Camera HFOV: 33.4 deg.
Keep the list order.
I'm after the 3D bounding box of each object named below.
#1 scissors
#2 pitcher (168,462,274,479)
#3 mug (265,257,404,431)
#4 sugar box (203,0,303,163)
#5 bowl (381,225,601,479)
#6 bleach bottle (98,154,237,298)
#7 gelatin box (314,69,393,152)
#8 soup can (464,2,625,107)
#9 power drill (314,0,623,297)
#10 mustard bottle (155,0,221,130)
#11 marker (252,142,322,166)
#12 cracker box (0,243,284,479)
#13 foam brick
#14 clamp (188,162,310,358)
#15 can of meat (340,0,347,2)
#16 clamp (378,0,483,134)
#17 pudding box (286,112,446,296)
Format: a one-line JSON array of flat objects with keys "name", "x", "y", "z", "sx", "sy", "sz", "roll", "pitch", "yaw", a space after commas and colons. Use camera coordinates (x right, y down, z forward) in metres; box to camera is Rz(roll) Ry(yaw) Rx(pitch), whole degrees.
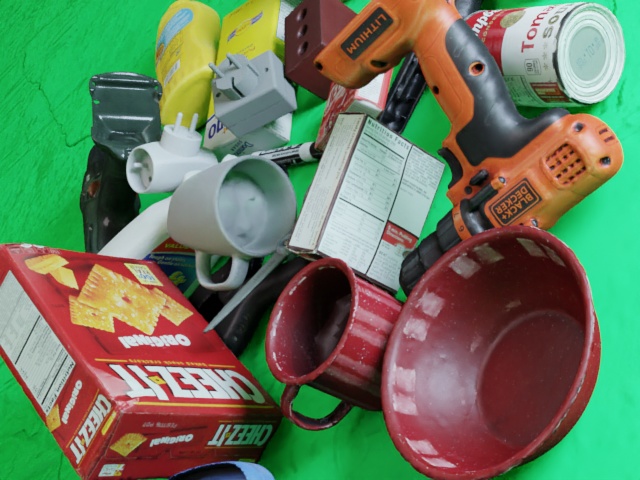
[{"name": "scissors", "x": -0.005, "y": 0.001, "z": 0.829, "sx": 0.096, "sy": 0.016, "sz": 0.201, "roll": 2, "pitch": 46, "yaw": 41}, {"name": "pitcher", "x": -0.100, "y": 0.254, "z": 0.741, "sx": 0.243, "sy": 0.145, "sz": 0.149, "roll": -19, "pitch": 19, "yaw": 50}, {"name": "mug", "x": 0.016, "y": 0.081, "z": 0.745, "sx": 0.093, "sy": 0.081, "sz": 0.117, "roll": 25, "pitch": 87, "yaw": 57}, {"name": "sugar box", "x": -0.065, "y": -0.162, "z": 1.059, "sx": 0.094, "sy": 0.048, "sz": 0.176, "roll": -24, "pitch": 48, "yaw": 42}, {"name": "bowl", "x": 0.112, "y": 0.075, "z": 0.645, "sx": 0.162, "sy": 0.055, "sz": 0.162, "roll": -32, "pitch": 44, "yaw": 37}, {"name": "bleach bottle", "x": -0.156, "y": 0.017, "z": 1.001, "sx": 0.251, "sy": 0.102, "sz": 0.068, "roll": -48, "pitch": 34, "yaw": 21}, {"name": "gelatin box", "x": 0.029, "y": -0.120, "z": 0.886, "sx": 0.089, "sy": 0.030, "sz": 0.073, "roll": 134, "pitch": 154, "yaw": -58}, {"name": "soup can", "x": 0.147, "y": -0.126, "z": 0.729, "sx": 0.102, "sy": 0.068, "sz": 0.068, "roll": 11, "pitch": 76, "yaw": 55}, {"name": "power drill", "x": 0.080, "y": -0.068, "z": 0.706, "sx": 0.185, "sy": 0.057, "sz": 0.188, "roll": -41, "pitch": 82, "yaw": 34}, {"name": "mustard bottle", "x": -0.147, "y": -0.210, "z": 1.189, "sx": 0.096, "sy": 0.058, "sz": 0.191, "roll": -48, "pitch": 36, "yaw": 31}, {"name": "marker", "x": -0.023, "y": -0.077, "z": 0.966, "sx": 0.121, "sy": 0.020, "sz": 0.020, "roll": -5, "pitch": 63, "yaw": 52}, {"name": "cracker box", "x": -0.152, "y": 0.091, "z": 0.835, "sx": 0.214, "sy": 0.163, "sz": 0.072, "roll": 43, "pitch": 112, "yaw": 38}, {"name": "foam brick", "x": 0.002, "y": -0.178, "z": 0.974, "sx": 0.053, "sy": 0.051, "sz": 0.078, "roll": -35, "pitch": 42, "yaw": 35}, {"name": "clamp", "x": -0.069, "y": 0.036, "z": 0.930, "sx": 0.210, "sy": 0.036, "sz": 0.165, "roll": -47, "pitch": 36, "yaw": 16}, {"name": "can of meat", "x": 0.002, "y": -0.269, "z": 1.008, "sx": 0.102, "sy": 0.083, "sz": 0.057, "roll": -12, "pitch": 58, "yaw": 49}, {"name": "clamp", "x": 0.092, "y": -0.163, "z": 0.858, "sx": 0.120, "sy": 0.039, "sz": 0.171, "roll": -25, "pitch": 46, "yaw": 43}, {"name": "pudding box", "x": 0.036, "y": -0.026, "z": 0.787, "sx": 0.039, "sy": 0.089, "sz": 0.113, "roll": 5, "pitch": 71, "yaw": 54}]
